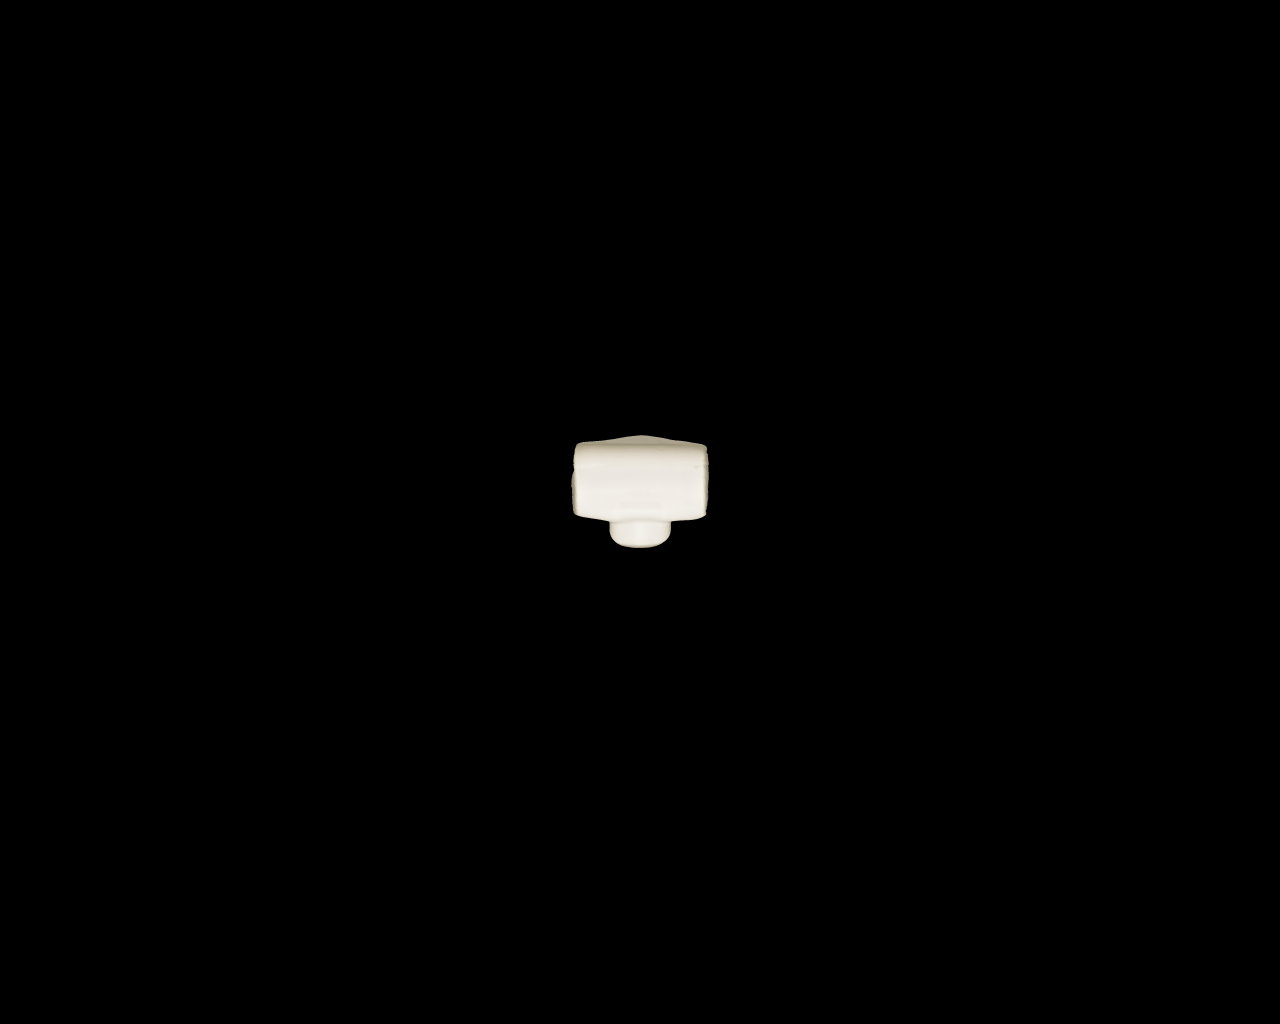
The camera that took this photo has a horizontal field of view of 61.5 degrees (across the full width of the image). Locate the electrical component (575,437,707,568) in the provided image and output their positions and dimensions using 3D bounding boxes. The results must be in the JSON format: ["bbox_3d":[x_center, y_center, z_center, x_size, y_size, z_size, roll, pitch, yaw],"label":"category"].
[{"bbox_3d":[0.001,-0.003,0.650,0.077,0.079,0.043,0,21,0],"label":"electrical component"}]
